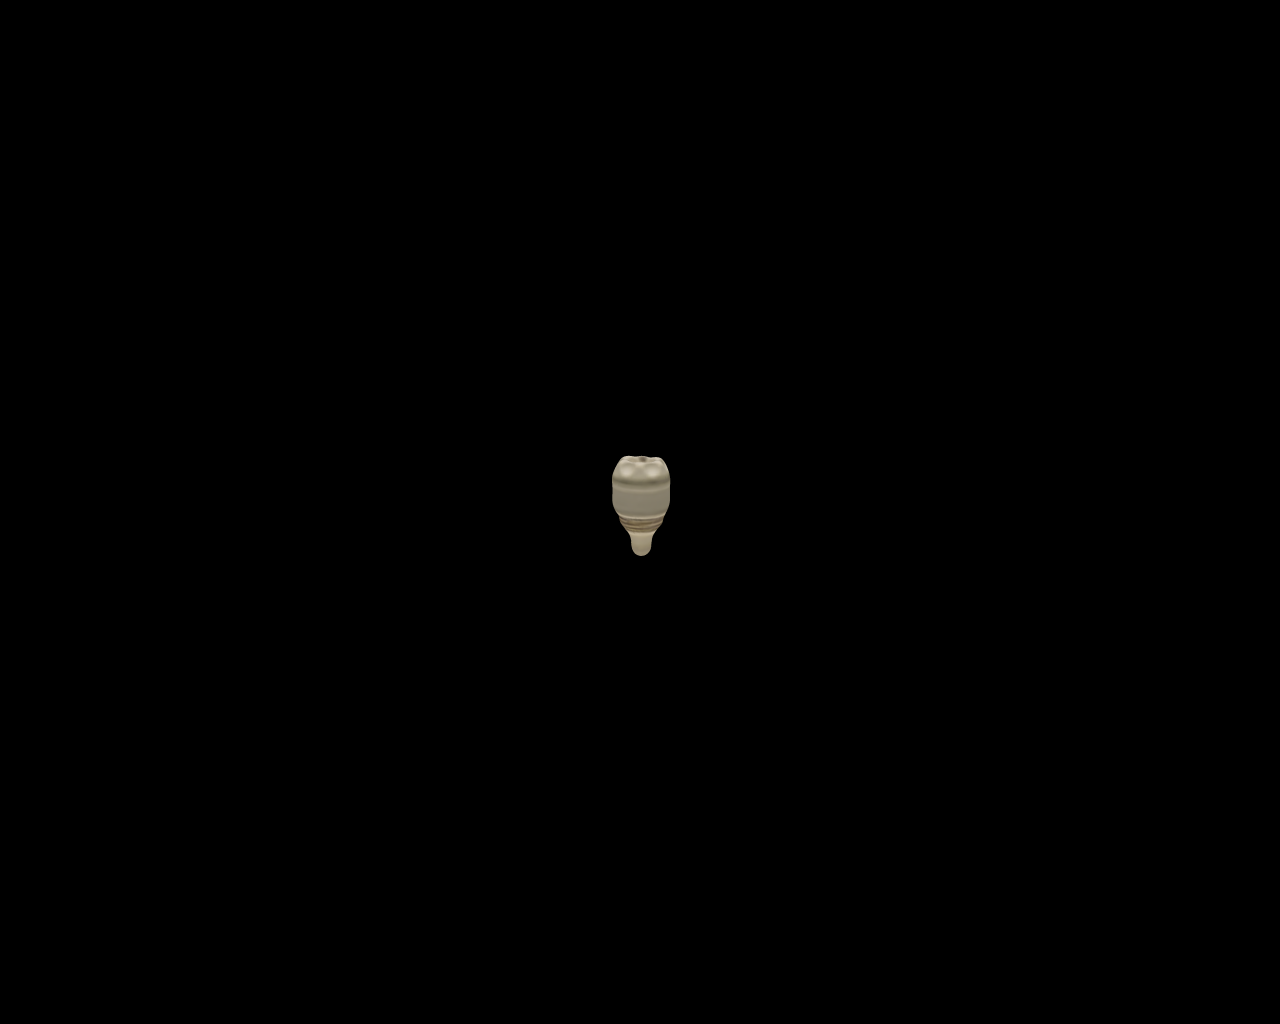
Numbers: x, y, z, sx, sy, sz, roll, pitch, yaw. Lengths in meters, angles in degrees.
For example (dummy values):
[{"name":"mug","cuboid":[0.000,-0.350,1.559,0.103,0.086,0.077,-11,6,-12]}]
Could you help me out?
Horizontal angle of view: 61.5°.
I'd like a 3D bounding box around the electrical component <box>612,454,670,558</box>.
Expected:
[{"name":"electrical component","cuboid":[0.001,-0.003,0.650,0.035,0.061,0.035,0,15,0]}]
